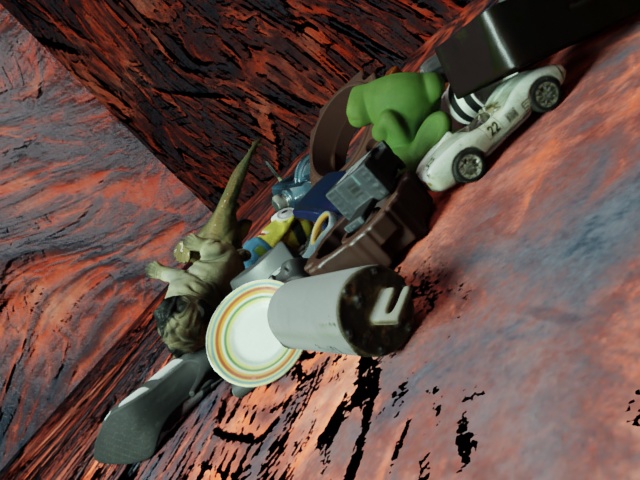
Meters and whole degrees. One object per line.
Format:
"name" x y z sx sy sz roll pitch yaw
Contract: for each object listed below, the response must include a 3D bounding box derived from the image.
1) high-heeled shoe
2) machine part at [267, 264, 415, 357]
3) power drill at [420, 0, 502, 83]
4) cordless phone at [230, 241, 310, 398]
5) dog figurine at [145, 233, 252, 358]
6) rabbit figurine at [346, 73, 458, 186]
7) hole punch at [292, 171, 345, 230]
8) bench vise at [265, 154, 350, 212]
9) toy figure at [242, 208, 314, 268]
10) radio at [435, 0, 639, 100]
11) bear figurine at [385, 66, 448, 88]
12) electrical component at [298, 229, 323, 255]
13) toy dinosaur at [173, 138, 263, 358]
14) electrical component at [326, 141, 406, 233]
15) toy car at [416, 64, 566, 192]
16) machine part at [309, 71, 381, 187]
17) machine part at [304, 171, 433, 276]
"high-heeled shoe" -0.217 0.218 0.769 0.249 0.086 0.145 -34 12 20
"machine part" 0.012 0.069 0.508 0.079 0.079 0.243 -49 14 -23
"power drill" 0.251 -0.319 0.731 0.232 0.207 0.086 -16 49 -9
"cordless phone" -0.062 0.102 0.690 0.146 0.088 0.184 -38 25 22
"dog figurine" -0.159 0.078 0.783 0.172 0.121 0.191 -38 29 -10
"rabbit figurine" 0.129 -0.136 0.753 0.159 0.121 0.170 -5 77 40
"hole punch" 0.033 -0.054 0.851 0.142 0.092 0.116 -47 15 -29
"bench vise" -0.036 -0.110 1.142 0.223 0.128 0.241 -41 27 -26
"toy figure" -0.086 0.018 0.984 0.082 0.089 0.180 20 64 47
"radio" 0.258 -0.248 0.629 0.230 0.073 0.131 -26 5 -17
"bear figurine" 0.184 -0.262 0.976 0.120 0.132 0.196 -64 8 -4
"electrical component" -0.002 -0.003 0.942 0.094 0.021 0.063 -41 12 9
"toy dinosaur" -0.204 0.024 1.058 0.198 0.105 0.471 -50 -18 -78
"electrical component" 0.048 -0.059 0.631 0.075 0.047 0.119 -36 10 44
"toy car" 0.199 -0.133 0.628 0.202 0.056 0.073 -44 11 3
"machine part" 0.064 -0.180 0.959 0.201 0.087 0.201 -33 47 47
"machine part" 0.061 -0.007 0.663 0.179 0.056 0.179 -42 10 9
